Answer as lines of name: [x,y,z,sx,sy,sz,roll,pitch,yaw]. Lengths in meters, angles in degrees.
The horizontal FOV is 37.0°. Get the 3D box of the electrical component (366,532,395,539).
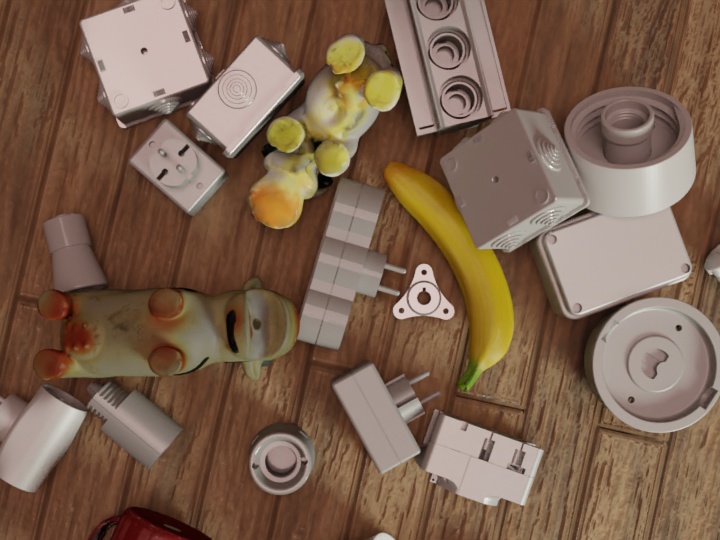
electrical component: [0.011,0.264,0.854,0.064,0.099,0.099,-21,89,4]

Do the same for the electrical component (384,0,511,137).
electrical component: [0.070,-0.176,0.884,0.079,0.063,0.121,-13,89,-2]

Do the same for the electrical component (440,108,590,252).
electrical component: [0.120,-0.071,0.852,0.100,0.048,0.099,-33,71,37]

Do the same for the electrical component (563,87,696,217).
electrical component: [0.214,-0.102,0.861,0.108,0.060,0.108,-7,48,8]

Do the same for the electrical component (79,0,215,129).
electrical component: [-0.174,-0.174,0.883,0.100,0.048,0.099,-20,89,-3]

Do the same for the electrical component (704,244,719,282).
electrical component: [0.323,0.004,0.898,0.048,0.048,0.062,-38,97,-3]

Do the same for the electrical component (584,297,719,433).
electrical component: [0.237,0.076,0.883,0.108,0.060,0.108,0,88,-2]

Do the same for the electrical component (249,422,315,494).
electrical component: [-0.064,0.154,0.877,0.055,0.047,0.055,0,88,-2]

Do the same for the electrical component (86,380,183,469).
electrical component: [-0.189,0.120,0.875,0.081,0.043,0.043,40,87,-1]

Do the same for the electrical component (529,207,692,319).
electrical component: [0.206,-0.012,0.887,0.113,0.057,0.078,-20,89,-3]

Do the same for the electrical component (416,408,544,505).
electrical component: [0.096,0.156,0.881,0.089,0.050,0.055,20,88,-1]

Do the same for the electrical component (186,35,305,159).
electrical component: [-0.091,-0.138,0.860,0.048,0.099,0.099,42,92,-5]

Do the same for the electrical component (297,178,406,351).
electrical component: [0.000,0.000,0.881,0.074,0.052,0.138,16,88,-1]

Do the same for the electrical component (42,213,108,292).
electrical component: [-0.236,-0.013,0.880,0.044,0.044,0.065,-16,84,-2]

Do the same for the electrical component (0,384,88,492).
electrical component: [-0.275,0.126,0.872,0.079,0.043,0.077,32,88,0]

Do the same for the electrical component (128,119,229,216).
electrical component: [-0.148,-0.084,0.867,0.066,0.077,0.047,41,87,0]

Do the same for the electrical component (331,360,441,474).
electrical component: [0.028,0.110,0.881,0.076,0.047,0.083,-29,90,-3]
